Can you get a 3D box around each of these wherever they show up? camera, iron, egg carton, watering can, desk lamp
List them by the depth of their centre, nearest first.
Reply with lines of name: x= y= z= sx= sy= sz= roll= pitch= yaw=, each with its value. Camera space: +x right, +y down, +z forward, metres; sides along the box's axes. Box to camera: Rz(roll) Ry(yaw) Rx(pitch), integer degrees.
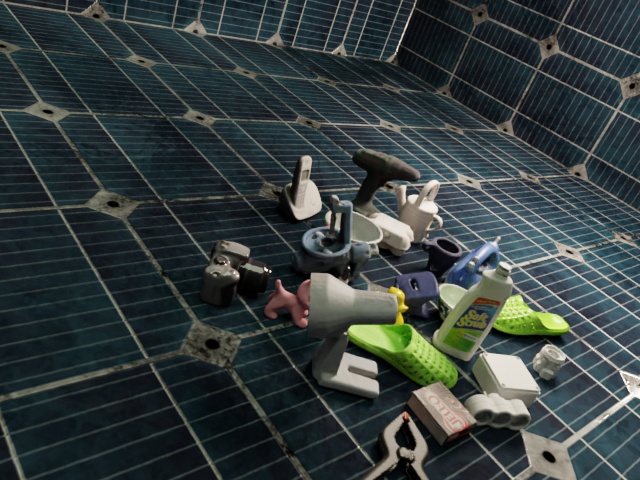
desk lamp: x=0.049 y=0.174 z=1.092 sx=0.203 sy=0.213 sz=0.118 roll=17 pitch=30 yaw=-9
camera: x=-0.175 y=0.070 z=1.233 sx=0.137 sy=0.101 sz=0.143 roll=17 pitch=30 yaw=-8
iron: x=0.427 y=0.077 z=1.576 sx=0.118 sy=0.141 sz=0.259 roll=34 pitch=32 yaw=21
egg carton: x=0.195 y=-0.018 z=1.654 sx=0.150 sy=0.069 sz=0.107 roll=27 pitch=30 yaw=9
watering can: x=0.296 y=-0.099 z=1.728 sx=0.172 sy=0.194 sz=0.101 roll=26 pitch=30 yaw=8

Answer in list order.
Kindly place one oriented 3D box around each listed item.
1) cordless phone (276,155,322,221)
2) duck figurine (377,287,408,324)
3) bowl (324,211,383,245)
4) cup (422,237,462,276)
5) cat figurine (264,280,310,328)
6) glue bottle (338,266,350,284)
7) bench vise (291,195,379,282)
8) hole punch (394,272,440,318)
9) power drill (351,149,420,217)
cordless phone: x=-0.039 y=-0.155 z=1.608 sx=0.094 sy=0.185 sz=0.148 roll=32 pitch=31 yaw=19
duck figurine: x=0.163 y=0.148 z=1.340 sx=0.078 sy=0.086 sz=0.104 roll=-9 pitch=41 yaw=-42
bowl: x=0.082 y=-0.011 z=1.563 sx=0.167 sy=0.075 sz=0.167 roll=16 pitch=30 yaw=-9
cup: x=0.327 y=0.050 z=1.602 sx=0.118 sy=0.095 sz=0.091 roll=12 pitch=31 yaw=-17
cat figurine: x=-0.042 y=0.119 z=1.221 sx=0.128 sy=0.118 sz=0.067 roll=17 pitch=30 yaw=-9
glue bottle: x=0.031 y=0.125 z=1.204 sx=0.037 sy=0.173 sz=0.078 roll=28 pitch=30 yaw=12
bench vise: x=0.049 y=-0.011 z=1.393 sx=0.208 sy=0.220 sz=0.121 roll=-5 pitch=38 yaw=-38
hole punch: x=0.233 y=0.128 z=1.415 sx=0.101 sy=0.091 sz=0.108 roll=14 pitch=30 yaw=-14
power drill: x=0.181 y=-0.170 z=1.756 sx=0.229 sy=0.208 sz=0.076 roll=37 pitch=33 yaw=26
